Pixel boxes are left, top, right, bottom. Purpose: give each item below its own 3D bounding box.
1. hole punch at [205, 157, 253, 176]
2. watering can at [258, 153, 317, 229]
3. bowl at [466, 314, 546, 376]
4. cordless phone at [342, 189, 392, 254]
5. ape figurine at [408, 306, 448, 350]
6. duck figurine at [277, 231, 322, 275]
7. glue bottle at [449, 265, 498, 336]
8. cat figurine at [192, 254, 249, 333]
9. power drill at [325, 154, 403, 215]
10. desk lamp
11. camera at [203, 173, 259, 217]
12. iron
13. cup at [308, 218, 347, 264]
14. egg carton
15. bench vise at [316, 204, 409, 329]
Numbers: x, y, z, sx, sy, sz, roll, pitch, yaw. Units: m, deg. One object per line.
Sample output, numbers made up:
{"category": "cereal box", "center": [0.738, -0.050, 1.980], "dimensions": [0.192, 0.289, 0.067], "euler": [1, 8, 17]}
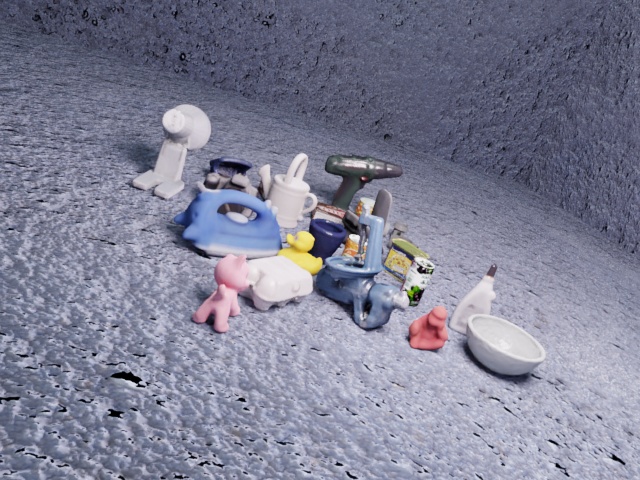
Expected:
{"category": "hole punch", "center": [-0.265, -0.209, 1.666], "dimensions": [0.109, 0.091, 0.100], "euler": [7, 24, -33]}
{"category": "watering can", "center": [-0.086, -0.140, 1.509], "dimensions": [0.173, 0.194, 0.101], "euler": [18, 20, -6]}
{"category": "bowl", "center": [0.370, 0.226, 1.178], "dimensions": [0.167, 0.075, 0.167], "euler": [18, 20, -7]}
{"category": "cordless phone", "center": [0.131, -0.061, 1.528], "dimensions": [0.094, 0.185, 0.147], "euler": [5, 25, -37]}
{"category": "ape figurine", "center": [0.224, 0.173, 1.148], "dimensions": [0.077, 0.092, 0.076], "euler": [28, 21, 19]}
{"category": "duck figurine", "center": [-0.039, 0.025, 1.288], "dimensions": [0.104, 0.086, 0.078], "euler": [24, 20, 9]}
{"category": "glue bottle", "center": [0.351, 0.131, 1.262], "dimensions": [0.078, 0.173, 0.037], "euler": [23, 20, 6]}
{"category": "cat figurine", "center": [-0.160, 0.077, 0.985], "dimensions": [0.067, 0.118, 0.128], "euler": [20, 20, 0]}
{"category": "power drill", "center": [0.112, -0.160, 1.732], "dimensions": [0.230, 0.208, 0.075], "euler": [17, 20, -9]}
{"category": "desk lamp", "center": [-0.368, -0.236, 1.455], "dimensions": [0.118, 0.213, 0.203], "euler": [20, 20, -2]}
{"category": "camera", "center": [-0.231, -0.112, 1.433], "dimensions": [0.143, 0.101, 0.137], "euler": [19, 20, -5]}
{"category": "iron", "center": [-0.176, -0.044, 1.251], "dimensions": [0.259, 0.141, 0.118], "euler": [7, 24, -32]}
{"category": "cup", "center": [0.013, 0.005, 1.375], "dimensions": [0.091, 0.095, 0.118], "euler": [28, 21, 20]}
{"category": "egg carton", "center": [-0.087, 0.083, 1.113], "dimensions": [0.107, 0.069, 0.151], "euler": [32, 23, 30]}
{"category": "bench vise", "center": [0.106, 0.052, 1.159], "dimensions": [0.207, 0.220, 0.122], "euler": [27, 21, 17]}
